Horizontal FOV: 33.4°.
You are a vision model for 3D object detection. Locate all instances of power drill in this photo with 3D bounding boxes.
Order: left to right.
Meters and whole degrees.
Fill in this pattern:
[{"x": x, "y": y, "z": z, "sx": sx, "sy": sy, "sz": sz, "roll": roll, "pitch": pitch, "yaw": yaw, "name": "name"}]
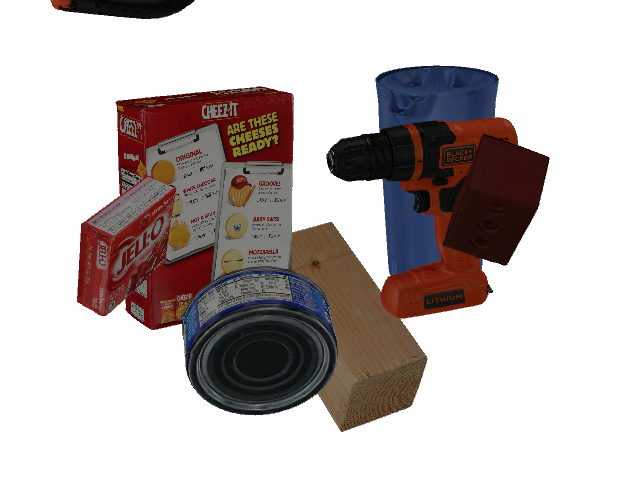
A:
[{"x": 0.096, "y": -0.022, "z": 1.011, "sx": 0.184, "sy": 0.188, "sz": 0.057, "roll": -8, "pitch": 27, "yaw": -14, "name": "power drill"}]

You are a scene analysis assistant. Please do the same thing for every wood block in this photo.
[{"x": 0.018, "y": 0.088, "z": 1.146, "sx": 0.090, "sy": 0.090, "sz": 0.206, "roll": -16, "pitch": 51, "yaw": -24, "name": "wood block"}]

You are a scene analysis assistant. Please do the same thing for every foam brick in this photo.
[{"x": 0.128, "y": -0.029, "z": 0.783, "sx": 0.053, "sy": 0.051, "sz": 0.078, "roll": 19, "pitch": -34, "yaw": 4, "name": "foam brick"}]

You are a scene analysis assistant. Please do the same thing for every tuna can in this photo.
[{"x": -0.033, "y": 0.058, "z": 0.594, "sx": 0.086, "sy": 0.086, "sz": 0.034, "roll": 0, "pitch": 38, "yaw": -11, "name": "tuna can"}]

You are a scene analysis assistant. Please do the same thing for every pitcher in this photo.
[{"x": 0.136, "y": -0.073, "z": 1.206, "sx": 0.149, "sy": 0.243, "sz": 0.145, "roll": -5, "pitch": 22, "yaw": -9, "name": "pitcher"}]

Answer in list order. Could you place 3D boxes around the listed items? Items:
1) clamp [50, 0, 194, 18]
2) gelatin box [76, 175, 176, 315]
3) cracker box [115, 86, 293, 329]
[{"x": -0.078, "y": -0.197, "z": 0.706, "sx": 0.210, "sy": 0.164, "sz": 0.036, "roll": -32, "pitch": -16, "yaw": -9, "name": "clamp"}, {"x": -0.145, "y": 0.003, "z": 0.801, "sx": 0.030, "sy": 0.073, "sz": 0.089, "roll": 23, "pitch": 36, "yaw": 14, "name": "gelatin box"}, {"x": -0.111, "y": -0.036, "z": 1.042, "sx": 0.163, "sy": 0.214, "sz": 0.072, "roll": -11, "pitch": 20, "yaw": -34, "name": "cracker box"}]
